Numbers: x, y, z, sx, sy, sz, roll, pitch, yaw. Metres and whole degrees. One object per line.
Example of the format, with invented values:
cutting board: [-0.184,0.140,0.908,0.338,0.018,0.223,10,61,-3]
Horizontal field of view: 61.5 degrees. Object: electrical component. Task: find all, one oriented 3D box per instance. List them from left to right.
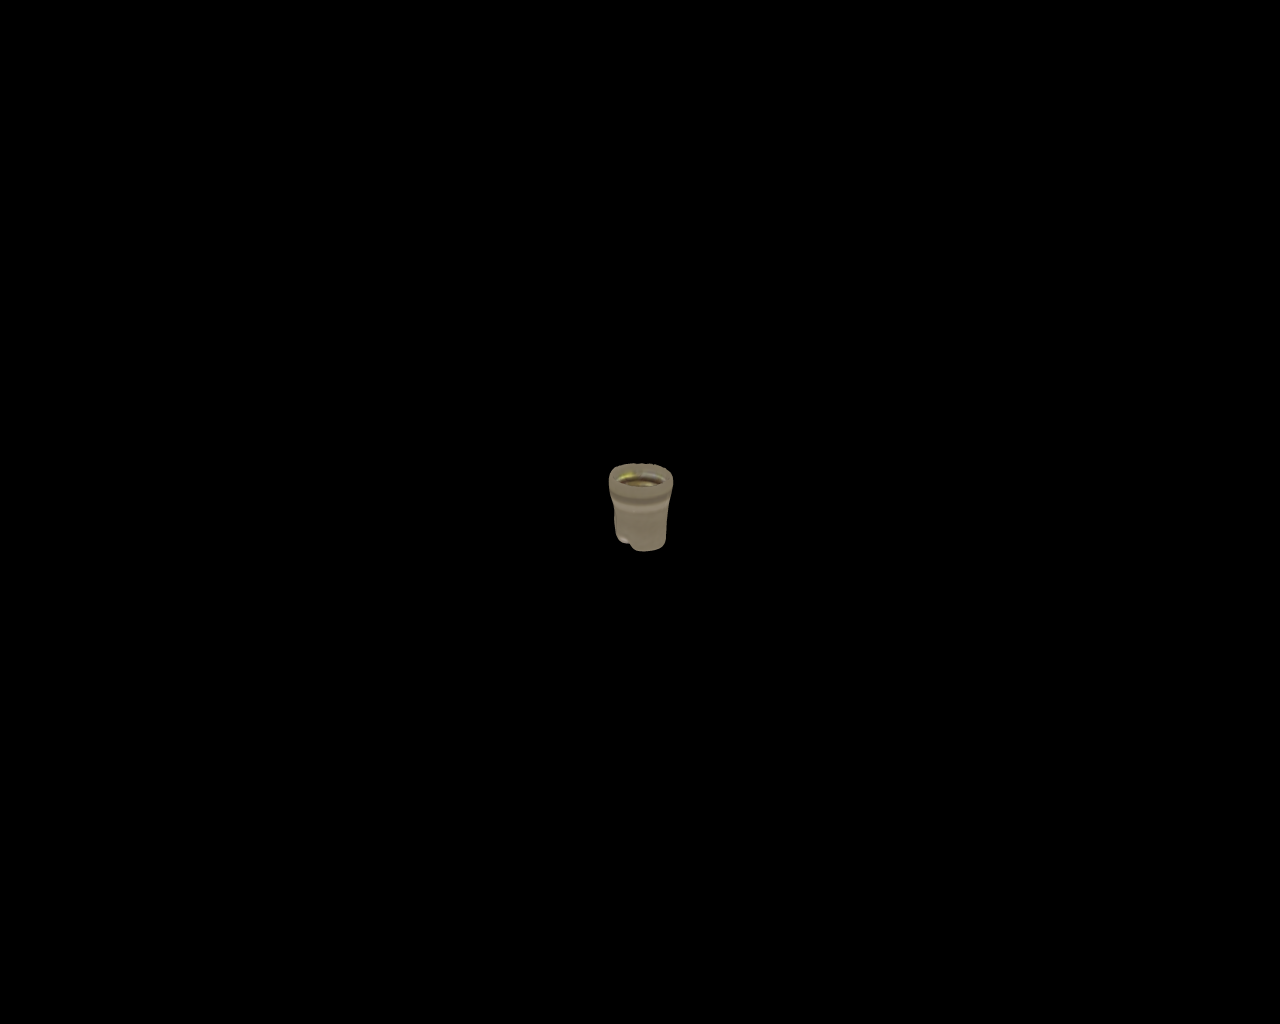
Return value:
electrical component: [0.001,-0.003,0.650,0.040,0.046,0.040,0,24,0]
